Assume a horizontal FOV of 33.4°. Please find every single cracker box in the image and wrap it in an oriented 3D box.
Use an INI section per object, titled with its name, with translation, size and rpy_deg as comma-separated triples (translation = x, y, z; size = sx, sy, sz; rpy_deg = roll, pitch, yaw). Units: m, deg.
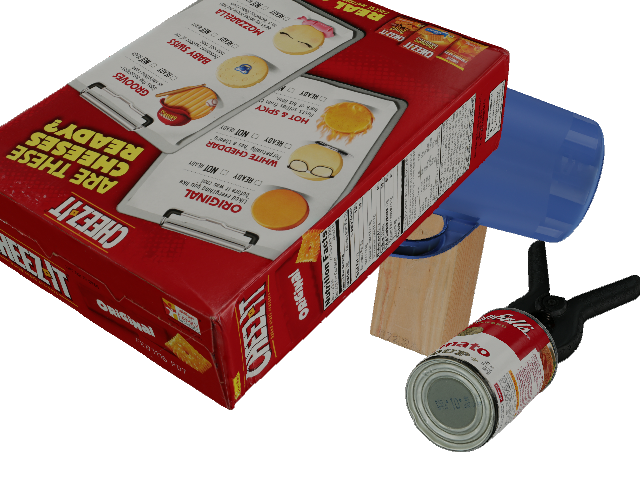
[cracker box]
translation = -0.035, -0.041, 0.515
size = 0.164, 0.072, 0.213
rpy_deg = 27, 53, 29

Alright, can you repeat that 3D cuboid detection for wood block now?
[wood block]
translation = 0.126, 0.014, 1.202
size = 0.090, 0.206, 0.090
rpy_deg = 19, 26, 26

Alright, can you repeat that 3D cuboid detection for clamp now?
[clamp]
translation = 0.220, 0.064, 1.043
size = 0.171, 0.039, 0.120
rpy_deg = -35, 43, -29

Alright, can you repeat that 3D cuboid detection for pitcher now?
[pitcher]
translation = 0.098, -0.070, 0.878
size = 0.242, 0.149, 0.145
rpy_deg = 17, 40, -4

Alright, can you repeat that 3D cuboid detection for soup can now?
[soup can]
translation = 0.109, 0.093, 0.722
size = 0.069, 0.068, 0.102
rpy_deg = 0, 15, 35
